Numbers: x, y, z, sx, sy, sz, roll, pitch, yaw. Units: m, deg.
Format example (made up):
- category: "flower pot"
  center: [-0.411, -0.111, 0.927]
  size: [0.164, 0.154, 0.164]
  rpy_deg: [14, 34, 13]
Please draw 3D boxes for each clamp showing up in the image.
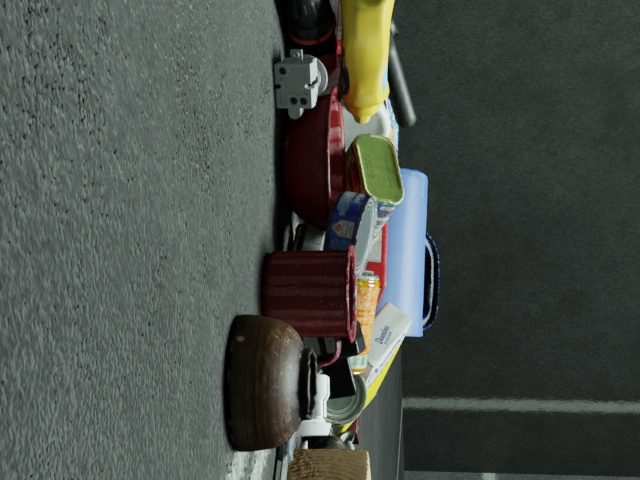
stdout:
- category: "clamp"
  center: [0.070, -0.256, 1.254]
  size: [0.210, 0.036, 0.164]
  rpy_deg: [64, 15, -47]

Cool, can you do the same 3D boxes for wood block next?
- category: "wood block"
  center: [0.013, 0.324, 1.157]
  size: [0.090, 0.090, 0.206]
  rpy_deg: [-84, 170, -46]

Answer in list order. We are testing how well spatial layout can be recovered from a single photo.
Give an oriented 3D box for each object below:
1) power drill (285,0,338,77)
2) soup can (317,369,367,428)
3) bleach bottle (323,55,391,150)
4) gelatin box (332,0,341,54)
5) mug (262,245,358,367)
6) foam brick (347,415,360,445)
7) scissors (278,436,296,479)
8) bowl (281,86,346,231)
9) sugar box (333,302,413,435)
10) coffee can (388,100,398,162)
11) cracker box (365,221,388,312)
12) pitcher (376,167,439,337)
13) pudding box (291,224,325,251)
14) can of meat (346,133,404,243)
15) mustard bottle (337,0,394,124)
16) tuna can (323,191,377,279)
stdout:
- category: "power drill"
  center: [-0.006, -0.288, 1.147]
  size: [0.184, 0.057, 0.187]
  rpy_deg: [80, 15, -72]
- category: "soup can"
  center: [0.016, 0.175, 1.195]
  size: [0.102, 0.068, 0.068]
  rpy_deg: [106, -14, -79]
- category: "bleach bottle"
  center: [0.043, -0.210, 1.349]
  size: [0.250, 0.103, 0.068]
  rpy_deg: [-81, 148, -50]
- category: "gelatin box"
  center: [0.026, -0.273, 1.325]
  size: [0.030, 0.073, 0.089]
  rpy_deg: [75, 17, -64]
- category: "mug"
  center: [-0.008, 0.063, 1.014]
  size: [0.093, 0.081, 0.117]
  rpy_deg: [-48, 137, -79]
- category: "foam brick"
  center: [0.027, 0.229, 1.426]
  size: [0.053, 0.051, 0.078]
  rpy_deg: [76, 15, -63]
- category: "scissors"
  center: [-0.032, 0.215, 1.093]
  size: [0.096, 0.016, 0.201]
  rpy_deg: [76, 16, -63]
- category: "bowl"
  center: [-0.007, -0.081, 1.131]
  size: [0.162, 0.055, 0.162]
  rpy_deg: [0, 90, -83]
- category: "sugar box"
  center: [0.053, 0.163, 1.314]
  size: [0.093, 0.048, 0.176]
  rpy_deg: [-45, 166, -37]
- category: "coffee can"
  center: [0.056, -0.146, 1.455]
  size: [0.103, 0.103, 0.140]
  rpy_deg: [67, 25, -72]
- category: "cracker box"
  center: [0.038, 0.003, 1.338]
  size: [0.164, 0.072, 0.213]
  rpy_deg: [105, -9, -57]
- category: "pitcher"
  center: [0.100, 0.020, 1.543]
  size: [0.149, 0.145, 0.243]
  rpy_deg: [19, 77, -79]
- category: "pudding box"
  center: [-0.011, 0.052, 1.170]
  size: [0.090, 0.039, 0.113]
  rpy_deg: [-79, 167, -52]
- category: "can of meat"
  center: [0.052, -0.059, 1.224]
  size: [0.084, 0.057, 0.102]
  rpy_deg: [125, -37, -50]
- category: "mustard bottle"
  center: [0.048, -0.201, 1.143]
  size: [0.192, 0.058, 0.096]
  rpy_deg: [89, -2, -48]
- category: "tuna can"
  center: [0.031, -0.006, 1.082]
  size: [0.086, 0.034, 0.086]
  rpy_deg: [12, 90, -76]
